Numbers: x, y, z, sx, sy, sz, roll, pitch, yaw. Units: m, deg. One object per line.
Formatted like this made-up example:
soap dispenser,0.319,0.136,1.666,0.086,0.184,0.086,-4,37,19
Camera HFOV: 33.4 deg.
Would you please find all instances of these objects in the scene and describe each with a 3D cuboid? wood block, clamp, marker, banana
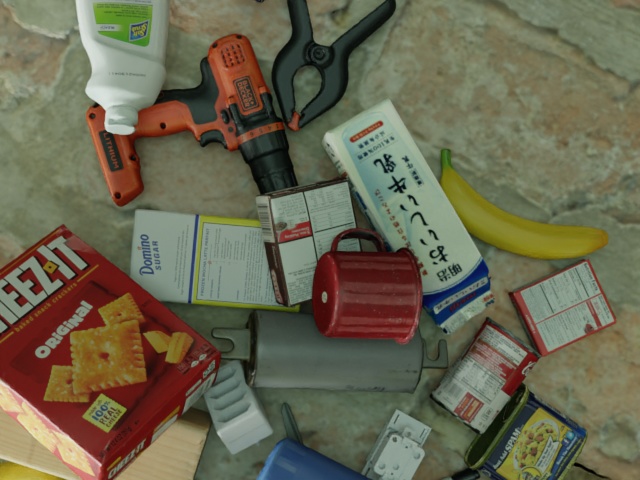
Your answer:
wood block,-0.218,0.191,1.062,0.206,0.090,0.091,18,90,-2
clamp,-0.010,-0.199,1.093,0.120,0.039,0.171,28,89,0
marker,0.109,0.265,1.105,0.121,0.020,0.020,-22,90,-2
banana,0.199,-0.021,1.099,0.198,0.037,0.069,28,90,-1

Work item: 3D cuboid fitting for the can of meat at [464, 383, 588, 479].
can of meat,0.212,0.210,1.090,0.084,0.057,0.102,35,89,-3

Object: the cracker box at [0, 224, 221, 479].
cracker box,-0.225,0.105,1.001,0.214,0.072,0.164,37,53,14

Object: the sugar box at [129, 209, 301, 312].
sugar box,-0.103,0.021,1.087,0.176,0.048,0.093,6,89,0

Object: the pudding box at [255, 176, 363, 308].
pudding box,-0.007,0.001,1.050,0.089,0.039,0.113,-14,99,-22

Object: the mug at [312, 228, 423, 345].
mug,0.040,0.041,1.009,0.081,0.093,0.117,2,63,-17

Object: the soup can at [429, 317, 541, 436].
soup can,0.167,0.138,1.083,0.068,0.068,0.102,37,89,-1

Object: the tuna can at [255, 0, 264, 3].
tuna can,-0.054,-0.283,1.070,0.033,0.086,0.086,28,89,-4

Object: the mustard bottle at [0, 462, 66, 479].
mustard bottle,-0.305,0.265,1.071,0.191,0.058,0.096,4,113,-2

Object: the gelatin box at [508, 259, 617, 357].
gelatin box,0.251,0.070,1.104,0.089,0.030,0.073,-25,89,-2

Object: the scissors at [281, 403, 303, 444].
scissors,-0.024,0.278,1.103,0.096,0.016,0.202,-31,90,-1

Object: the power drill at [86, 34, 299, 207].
power drill,-0.129,-0.098,1.082,0.187,0.057,0.184,-19,86,-4

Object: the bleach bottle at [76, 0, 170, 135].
bleach bottle,-0.199,-0.226,1.046,0.102,0.068,0.251,0,76,-2

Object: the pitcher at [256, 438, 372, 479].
pitcher,0.037,0.305,1.036,0.243,0.145,0.149,29,64,4
